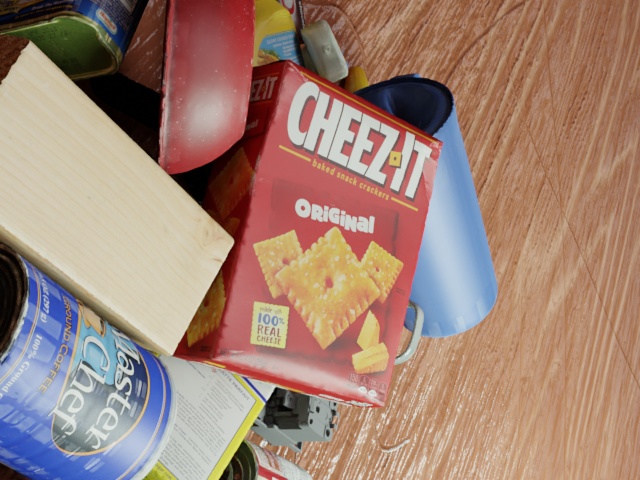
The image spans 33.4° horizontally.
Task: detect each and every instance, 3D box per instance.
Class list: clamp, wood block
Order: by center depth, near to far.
[{"bbox_3d":[-0.155,-0.023,0.635,0.206,0.090,0.090,48,63,-47],"label":"wood block"},{"bbox_3d":[-0.089,-0.100,0.841,0.210,0.036,0.164,57,39,-38],"label":"clamp"}]

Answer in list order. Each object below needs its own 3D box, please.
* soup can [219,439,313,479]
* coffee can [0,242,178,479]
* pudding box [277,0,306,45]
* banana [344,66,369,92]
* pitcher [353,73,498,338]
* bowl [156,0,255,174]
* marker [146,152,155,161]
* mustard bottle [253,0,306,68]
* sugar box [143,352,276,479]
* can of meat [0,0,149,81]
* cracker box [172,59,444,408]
[{"bbox_3d":[-0.052,0.194,0.822,0.102,0.069,0.068,41,51,-52],"label":"soup can"},{"bbox_3d":[-0.162,0.079,0.609,0.140,0.103,0.102,48,45,-47],"label":"coffee can"},{"bbox_3d":[-0.053,-0.225,0.927,0.089,0.039,0.113,-15,99,-62],"label":"pudding box"},{"bbox_3d":[0.052,-0.077,1.097,0.069,0.037,0.198,-73,150,-67],"label":"banana"},{"bbox_3d":[0.095,-0.031,1.027,0.149,0.145,0.242,-34,128,-13],"label":"pitcher"},{"bbox_3d":[-0.074,-0.114,0.694,0.162,0.055,0.162,-176,-90,-82],"label":"bowl"},{"bbox_3d":[-0.154,-0.054,0.735,0.120,0.020,0.020,-2,87,-61],"label":"marker"},{"bbox_3d":[-0.042,-0.122,0.832,0.096,0.058,0.191,-32,112,-59],"label":"mustard bottle"},{"bbox_3d":[-0.091,0.108,0.765,0.093,0.048,0.176,47,37,-10],"label":"sugar box"},{"bbox_3d":[-0.156,-0.147,0.665,0.057,0.102,0.084,50,45,-44],"label":"can of meat"},{"bbox_3d":[-0.005,0.001,0.772,0.164,0.072,0.213,22,76,-37],"label":"cracker box"}]
